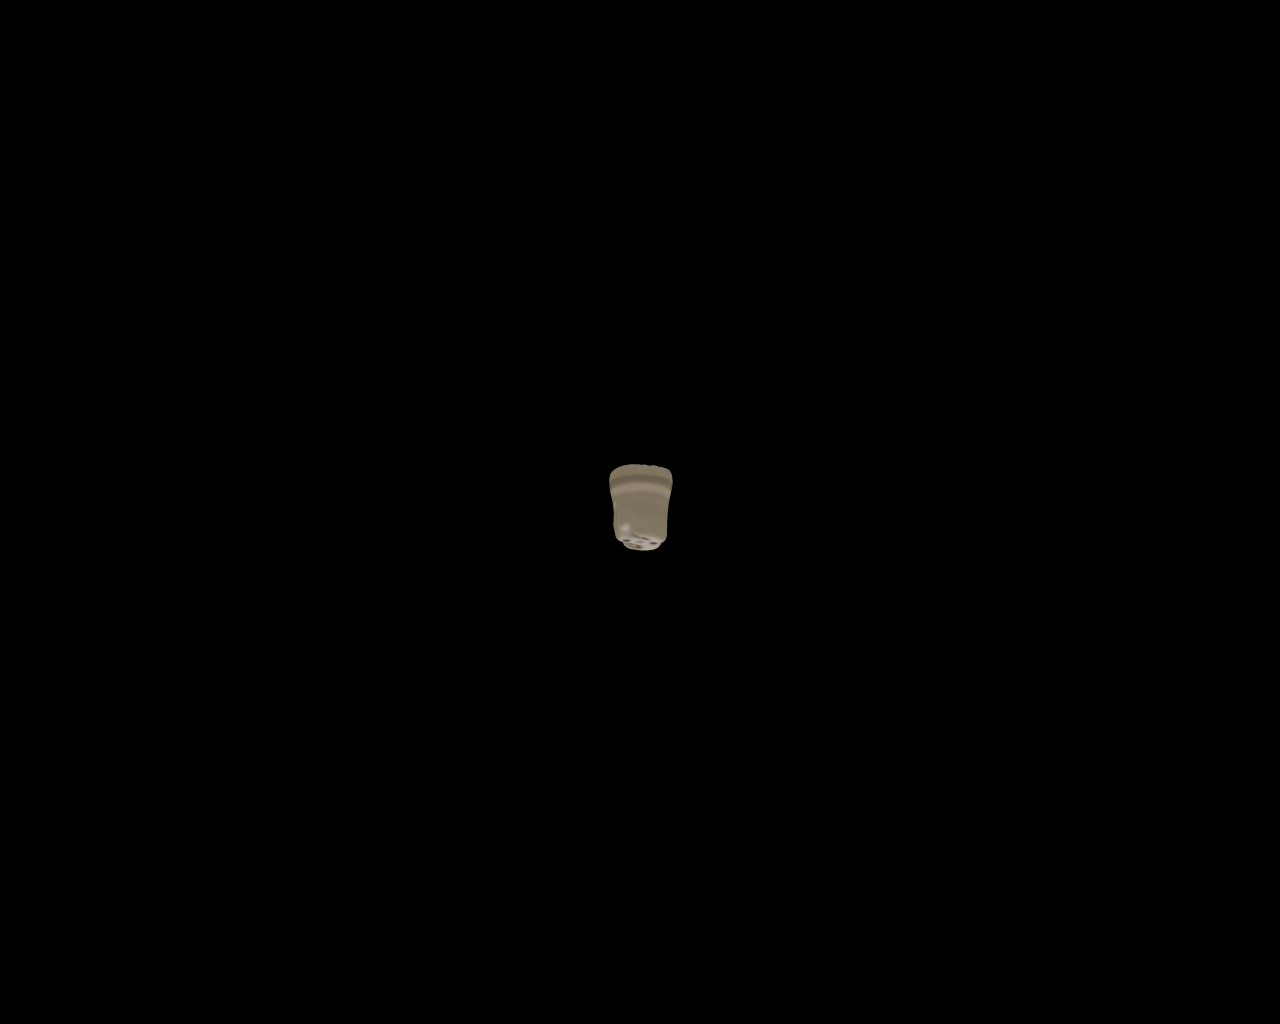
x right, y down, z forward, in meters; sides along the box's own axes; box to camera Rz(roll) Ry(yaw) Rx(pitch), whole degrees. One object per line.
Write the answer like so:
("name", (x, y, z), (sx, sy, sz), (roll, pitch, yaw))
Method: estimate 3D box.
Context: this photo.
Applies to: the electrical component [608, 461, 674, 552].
("electrical component", (0.001, -0.003, 0.650), (0.040, 0.046, 0.040), (0, -18, 0))
